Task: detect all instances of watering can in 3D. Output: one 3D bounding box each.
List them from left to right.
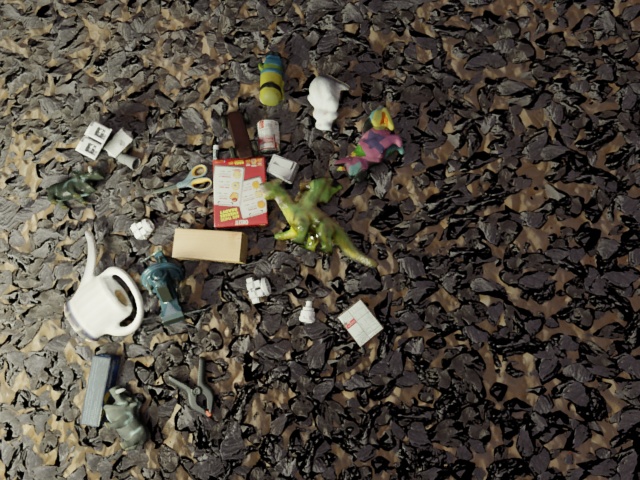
[{"bbox_3d":[-0.684,0.159,1.577,0.224,0.103,0.350,-39,78,0],"label":"watering can"}]

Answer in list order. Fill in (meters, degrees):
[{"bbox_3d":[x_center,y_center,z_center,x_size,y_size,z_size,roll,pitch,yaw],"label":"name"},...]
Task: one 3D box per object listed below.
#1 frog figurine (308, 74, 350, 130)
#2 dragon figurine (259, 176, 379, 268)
[{"bbox_3d":[0.010,-0.430,1.610,0.139,0.121,0.159,32,95,43],"label":"frog figurine"},{"bbox_3d":[0.005,-0.078,1.553,0.410,0.121,0.245,17,79,-8],"label":"dragon figurine"}]
